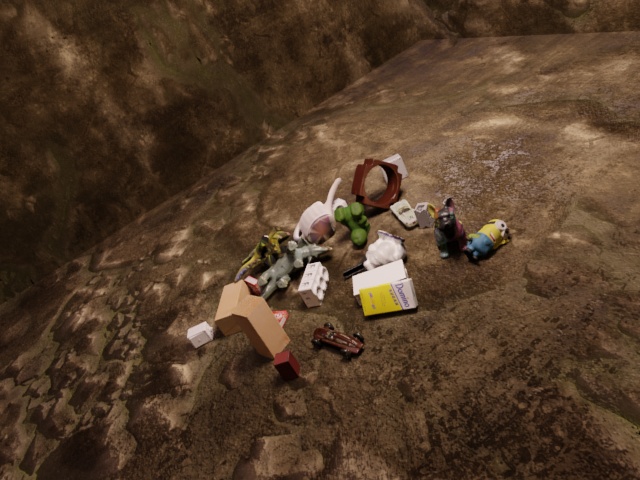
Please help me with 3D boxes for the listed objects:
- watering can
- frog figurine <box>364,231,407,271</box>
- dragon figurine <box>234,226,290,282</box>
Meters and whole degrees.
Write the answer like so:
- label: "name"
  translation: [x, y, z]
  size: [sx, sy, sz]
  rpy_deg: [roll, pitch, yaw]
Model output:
- label: "watering can"
  translation: [0.007, -0.115, 2.285]
  size: [0.103, 0.346, 0.228]
  rpy_deg: [36, 7, -31]
- label: "frog figurine"
  translation: [0.236, 0.059, 1.882]
  size: [0.138, 0.160, 0.121]
  rpy_deg: [25, -8, 17]
- label: "dragon figurine"
  translation: [-0.269, 0.069, 2.279]
  size: [0.417, 0.122, 0.239]
  rpy_deg: [-41, 5, -32]
